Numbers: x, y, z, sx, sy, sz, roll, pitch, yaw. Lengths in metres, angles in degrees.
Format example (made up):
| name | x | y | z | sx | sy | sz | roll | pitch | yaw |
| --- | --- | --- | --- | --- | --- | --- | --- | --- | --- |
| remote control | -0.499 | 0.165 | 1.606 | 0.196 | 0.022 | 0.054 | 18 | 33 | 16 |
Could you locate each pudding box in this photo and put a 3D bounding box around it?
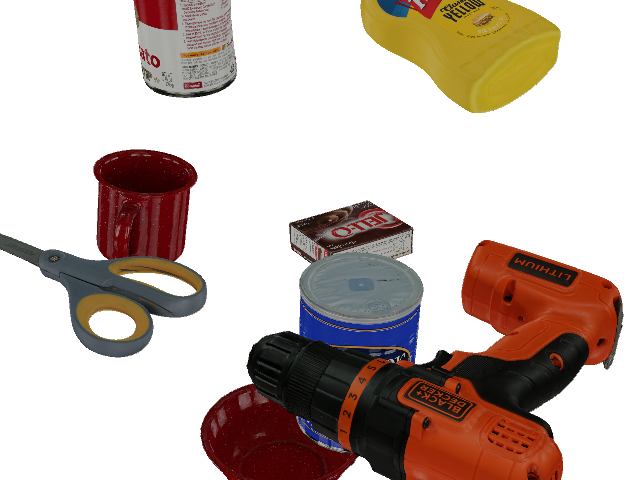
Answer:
| name | x | y | z | sx | sy | sz | roll | pitch | yaw |
| --- | --- | --- | --- | --- | --- | --- | --- | --- | --- |
| pudding box | 0.034 | -0.002 | 1.202 | 0.113 | 0.039 | 0.090 | -19 | 30 | -26 |

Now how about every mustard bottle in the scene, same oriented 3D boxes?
| name | x | y | z | sx | sy | sz | roll | pitch | yaw |
| --- | --- | --- | --- | --- | --- | --- | --- | --- | --- |
| mustard bottle | 0.089 | -0.178 | 0.841 | 0.096 | 0.058 | 0.192 | -34 | 55 | -20 |

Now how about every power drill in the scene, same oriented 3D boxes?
| name | x | y | z | sx | sy | sz | roll | pitch | yaw |
| --- | --- | --- | --- | --- | --- | --- | --- | --- | --- |
| power drill | 0.076 | 0.067 | 0.612 | 0.185 | 0.057 | 0.187 | 22 | 38 | 28 |

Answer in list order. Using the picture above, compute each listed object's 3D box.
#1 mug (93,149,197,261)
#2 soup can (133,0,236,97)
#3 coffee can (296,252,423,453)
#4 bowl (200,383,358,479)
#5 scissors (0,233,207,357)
| name | x | y | z | sx | sy | sz | roll | pitch | yaw |
| --- | --- | --- | --- | --- | --- | --- | --- | --- | --- |
| mug | -0.164 | -0.022 | 0.968 | 0.093 | 0.081 | 0.117 | 10 | 29 | 1 |
| soup can | -0.091 | -0.156 | 0.719 | 0.068 | 0.102 | 0.068 | 0 | 36 | 0 |
| coffee can | 0.031 | 0.095 | 0.914 | 0.103 | 0.140 | 0.103 | 2 | 30 | -1 |
| bowl | -0.037 | 0.208 | 1.059 | 0.162 | 0.055 | 0.162 | 1 | 30 | -1 |
| scissors | -0.174 | 0.029 | 0.694 | 0.202 | 0.016 | 0.096 | 9 | 38 | 12 |
